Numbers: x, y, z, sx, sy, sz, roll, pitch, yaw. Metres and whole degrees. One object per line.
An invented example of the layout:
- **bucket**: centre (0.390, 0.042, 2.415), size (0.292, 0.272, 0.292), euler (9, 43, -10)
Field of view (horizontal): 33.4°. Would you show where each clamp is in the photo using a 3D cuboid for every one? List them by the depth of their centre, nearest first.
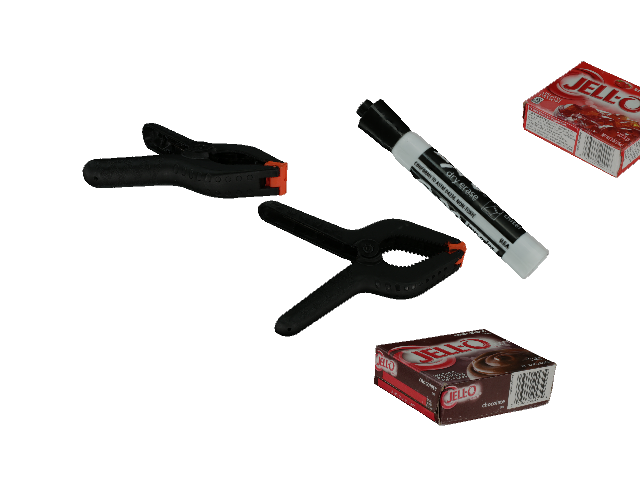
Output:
- **clamp**: centre (-0.115, -0.062, 0.922), size (0.172, 0.039, 0.120), euler (12, 34, 26)
- **clamp**: centre (0.042, 0.028, 1.059), size (0.210, 0.164, 0.036), euler (2, -40, -4)

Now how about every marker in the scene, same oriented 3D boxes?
- **marker**: centre (0.064, -0.028, 0.537), size (0.121, 0.020, 0.020), euler (44, 12, 13)

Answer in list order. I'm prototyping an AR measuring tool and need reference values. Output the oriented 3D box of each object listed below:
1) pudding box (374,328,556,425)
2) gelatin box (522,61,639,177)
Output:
- **pudding box**: centre (0.112, 0.104, 0.835), size (0.113, 0.039, 0.090), euler (-3, 16, -31)
- **gelatin box**: centre (0.207, -0.093, 0.794), size (0.073, 0.030, 0.089), euler (-34, 51, -28)
